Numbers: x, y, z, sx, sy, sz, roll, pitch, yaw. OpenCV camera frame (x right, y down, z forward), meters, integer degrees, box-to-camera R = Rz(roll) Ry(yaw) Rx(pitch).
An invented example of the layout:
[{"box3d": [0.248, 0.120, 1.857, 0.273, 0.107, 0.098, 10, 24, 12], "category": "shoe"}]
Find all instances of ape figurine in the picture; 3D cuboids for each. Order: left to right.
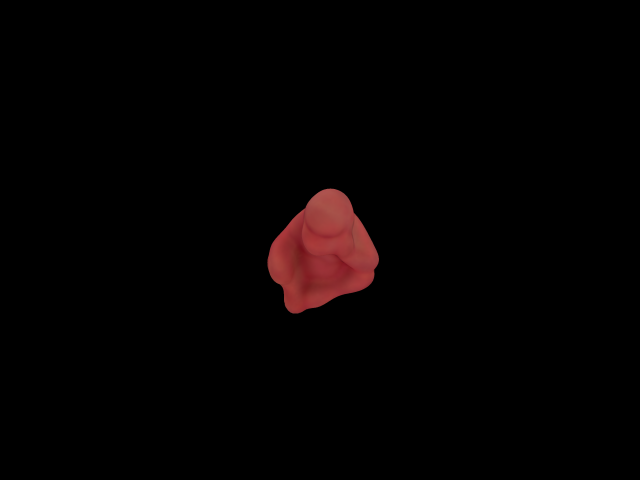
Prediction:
[{"box3d": [0.004, 0.001, 0.400, 0.077, 0.092, 0.076, 15, 54, 12], "category": "ape figurine"}]
